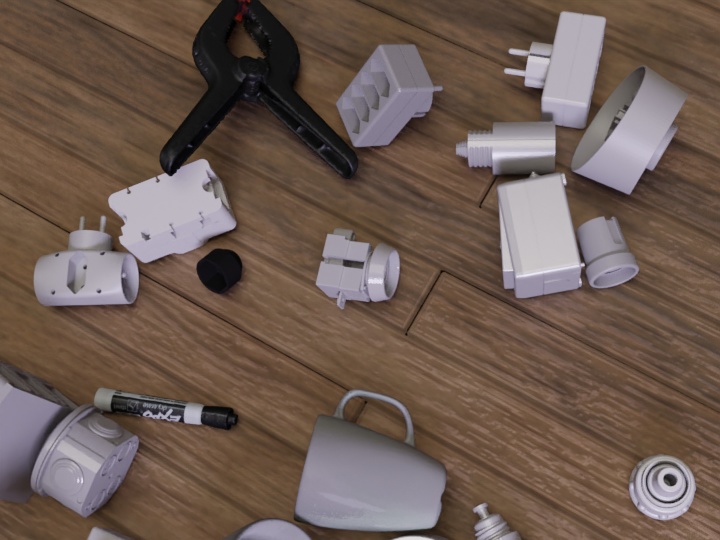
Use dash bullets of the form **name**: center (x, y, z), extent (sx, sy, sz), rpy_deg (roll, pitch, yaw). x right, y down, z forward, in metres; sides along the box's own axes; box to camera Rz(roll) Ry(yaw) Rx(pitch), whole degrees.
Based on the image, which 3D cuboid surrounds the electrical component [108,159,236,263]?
- **electrical component**: center (-0.157, -0.048, 0.913), extent (0.089, 0.055, 0.050), rpy_deg (-21, 71, 2)

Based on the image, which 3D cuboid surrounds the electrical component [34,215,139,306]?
- **electrical component**: center (-0.232, -0.009, 0.919), extent (0.077, 0.043, 0.079), rpy_deg (-2, 72, 9)

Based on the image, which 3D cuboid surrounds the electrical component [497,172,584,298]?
- **electrical component**: center (0.138, -0.032, 0.857), extent (0.061, 0.061, 0.096), rpy_deg (-11, 72, 6)

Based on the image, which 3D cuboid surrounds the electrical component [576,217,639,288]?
- **electrical component**: center (0.195, -0.014, 0.855), extent (0.040, 0.040, 0.046), rpy_deg (-16, 66, 4)

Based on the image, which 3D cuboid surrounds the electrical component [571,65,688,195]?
- **electrical component**: center (0.214, -0.111, 0.853), extent (0.064, 0.099, 0.099), rpy_deg (30, 80, 10)

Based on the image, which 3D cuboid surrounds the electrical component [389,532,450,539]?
- **electrical component**: center (0.041, 0.246, 0.788), extent (0.108, 0.060, 0.108), rpy_deg (-3, 73, 8)

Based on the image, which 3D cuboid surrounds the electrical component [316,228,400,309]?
- **electrical component**: center (0.000, 0.000, 0.879), extent (0.055, 0.048, 0.066), rpy_deg (7, 74, 19)

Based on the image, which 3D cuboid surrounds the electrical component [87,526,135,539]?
- **electrical component**: center (-0.179, 0.233, 0.819), extent (0.083, 0.075, 0.047), rpy_deg (20, 77, 14)

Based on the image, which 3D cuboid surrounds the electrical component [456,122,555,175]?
- **electrical component**: center (0.120, -0.101, 0.891), extent (0.081, 0.043, 0.043), rpy_deg (0, 73, 9)

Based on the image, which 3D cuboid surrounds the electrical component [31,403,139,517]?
- **electrical component**: center (-0.217, 0.150, 0.850), extent (0.051, 0.080, 0.080), rpy_deg (28, 79, 11)

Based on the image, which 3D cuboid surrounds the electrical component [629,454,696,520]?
- **electrical component**: center (0.223, 0.156, 0.785), extent (0.048, 0.062, 0.048), rpy_deg (-3, 73, 8)

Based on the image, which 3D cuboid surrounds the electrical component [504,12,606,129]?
- **electrical component**: center (0.160, -0.170, 0.904), extent (0.076, 0.047, 0.083), rpy_deg (11, 75, 12)

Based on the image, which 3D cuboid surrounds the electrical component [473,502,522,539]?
- **electrical component**: center (0.107, 0.211, 0.799), extent (0.040, 0.040, 0.078), rpy_deg (-27, 70, 0)

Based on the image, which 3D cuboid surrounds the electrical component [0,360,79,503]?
- **electrical component**: center (-0.285, 0.121, 0.832), extent (0.062, 0.150, 0.089), rpy_deg (34, 81, 16)

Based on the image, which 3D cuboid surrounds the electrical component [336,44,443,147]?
- **electrical component**: center (0.035, -0.147, 0.908), extent (0.076, 0.083, 0.047), rpy_deg (-8, 67, -34)
